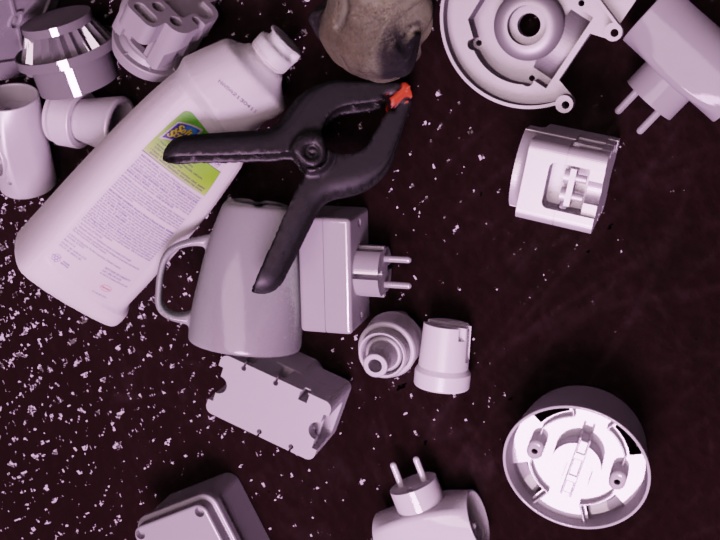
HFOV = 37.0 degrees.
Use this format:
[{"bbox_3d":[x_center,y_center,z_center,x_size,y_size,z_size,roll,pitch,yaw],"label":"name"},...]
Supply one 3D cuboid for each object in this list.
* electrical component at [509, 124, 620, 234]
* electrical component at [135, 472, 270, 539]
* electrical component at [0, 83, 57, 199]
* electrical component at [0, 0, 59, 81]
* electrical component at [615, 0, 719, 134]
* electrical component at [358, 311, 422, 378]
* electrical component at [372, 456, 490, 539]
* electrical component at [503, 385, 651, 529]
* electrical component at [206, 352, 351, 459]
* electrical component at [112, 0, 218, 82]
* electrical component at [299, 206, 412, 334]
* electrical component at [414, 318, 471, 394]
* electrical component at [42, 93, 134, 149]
[{"bbox_3d":[0.129,-0.061,0.684,0.056,0.089,0.050,14,108,14],"label":"electrical component"},{"bbox_3d":[-0.117,0.230,0.856,0.078,0.057,0.113,-24,95,22],"label":"electrical component"},{"bbox_3d":[-0.269,-0.105,0.823,0.079,0.044,0.077,38,141,38],"label":"electrical component"},{"bbox_3d":[-0.269,-0.192,0.771,0.056,0.109,0.108,32,111,5],"label":"electrical component"},{"bbox_3d":[0.195,-0.121,0.672,0.077,0.043,0.079,43,112,4],"label":"electrical component"},{"bbox_3d":[0.019,0.056,0.764,0.043,0.062,0.043,5,109,16],"label":"electrical component"},{"bbox_3d":[0.046,0.176,0.797,0.077,0.043,0.079,-18,98,21],"label":"electrical component"},{"bbox_3d":[0.150,0.129,0.739,0.099,0.064,0.099,4,105,17],"label":"electrical component"},{"bbox_3d":[-0.059,0.093,0.803,0.089,0.056,0.050,23,110,11],"label":"electrical component"},{"bbox_3d":[-0.140,-0.170,0.756,0.058,0.078,0.057,45,133,3],"label":"electrical component"},{"bbox_3d":[0.000,0.000,0.765,0.076,0.047,0.083,3,105,17],"label":"electrical component"},{"bbox_3d":[0.060,0.061,0.765,0.040,0.040,0.046,8,101,16],"label":"electrical component"},{"bbox_3d":[-0.202,-0.111,0.803,0.055,0.045,0.045,11,107,15],"label":"electrical component"}]
